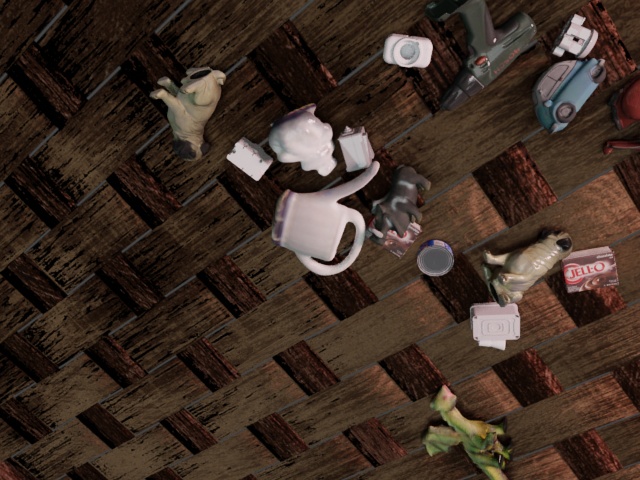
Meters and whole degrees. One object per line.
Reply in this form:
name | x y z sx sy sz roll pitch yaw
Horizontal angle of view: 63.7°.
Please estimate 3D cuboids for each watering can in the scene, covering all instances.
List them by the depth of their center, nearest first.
watering can | 0.004 -0.060 1.197 0.224 0.106 0.340 17 126 2

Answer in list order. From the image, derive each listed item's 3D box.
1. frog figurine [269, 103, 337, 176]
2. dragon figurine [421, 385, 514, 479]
frog figurine | -0.033 -0.207 1.136 0.137 0.123 0.158 -27 98 0
dragon figurine | 0.411 0.587 1.466 0.242 0.124 0.404 -3 114 31
